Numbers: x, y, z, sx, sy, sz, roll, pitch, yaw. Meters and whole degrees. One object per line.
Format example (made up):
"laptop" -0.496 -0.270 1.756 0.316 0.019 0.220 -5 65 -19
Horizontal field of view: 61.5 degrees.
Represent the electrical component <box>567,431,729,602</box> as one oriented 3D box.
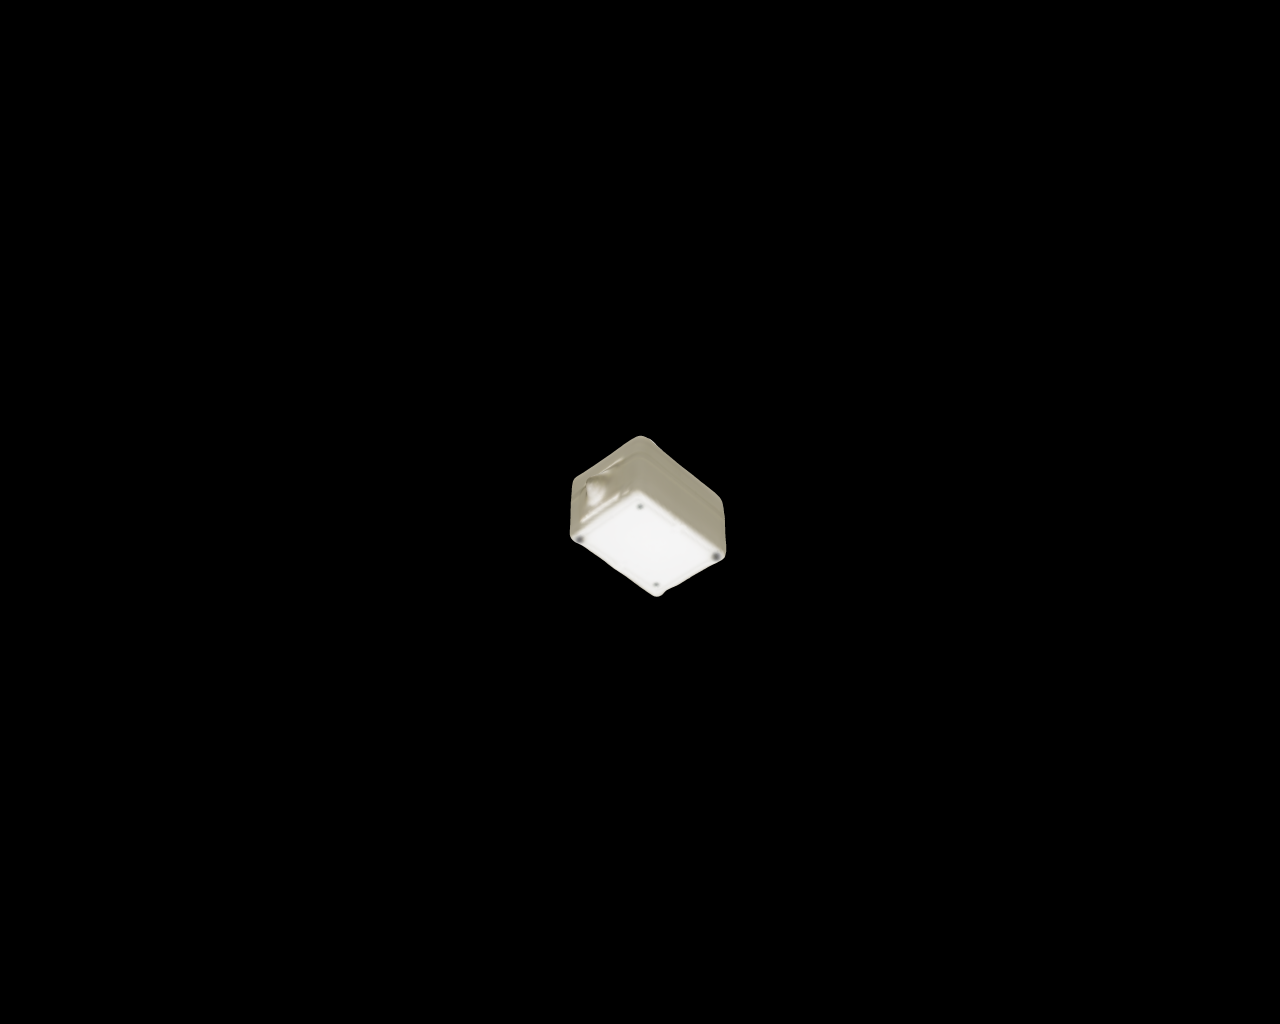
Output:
"electrical component" 0.001 -0.003 0.650 0.061 0.061 0.096 -33 -54 29
